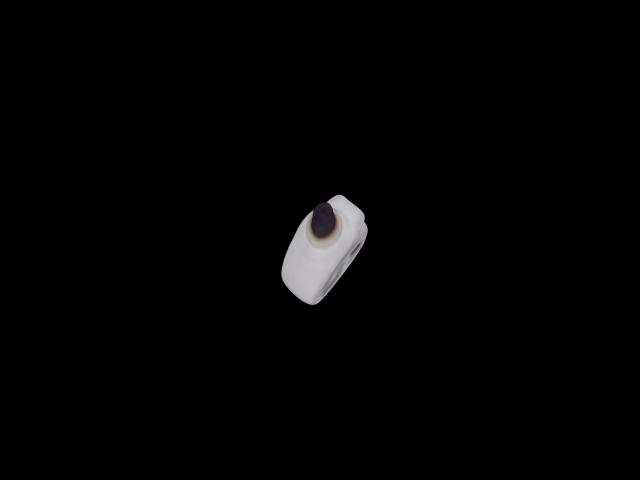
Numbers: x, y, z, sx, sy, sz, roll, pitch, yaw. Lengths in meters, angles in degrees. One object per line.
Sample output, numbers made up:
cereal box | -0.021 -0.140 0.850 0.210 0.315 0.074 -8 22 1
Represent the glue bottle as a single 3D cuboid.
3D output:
glue bottle | 0.004 0.001 0.400 0.037 0.173 0.078 38 81 8
